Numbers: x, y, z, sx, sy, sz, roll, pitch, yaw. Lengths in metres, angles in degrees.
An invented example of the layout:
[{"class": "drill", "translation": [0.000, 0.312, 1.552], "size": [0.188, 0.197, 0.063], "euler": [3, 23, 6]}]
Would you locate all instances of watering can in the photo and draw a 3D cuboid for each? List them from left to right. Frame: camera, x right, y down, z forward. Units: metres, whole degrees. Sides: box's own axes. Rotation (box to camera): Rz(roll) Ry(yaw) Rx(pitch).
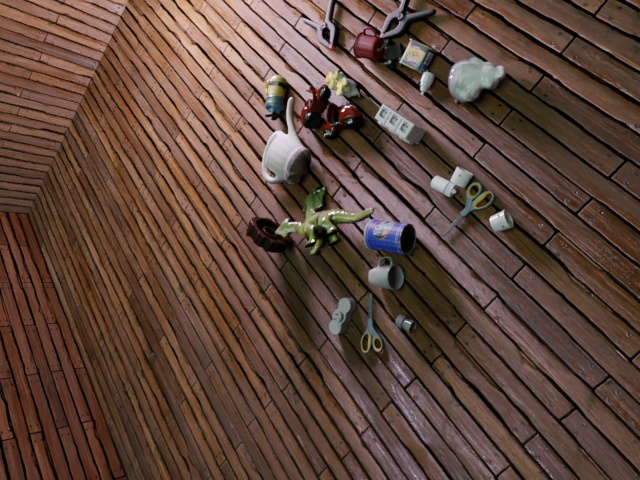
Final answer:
[{"class": "watering can", "translation": [-0.122, -0.364, 2.012], "size": [0.227, 0.104, 0.343], "euler": [37, 112, 34]}]

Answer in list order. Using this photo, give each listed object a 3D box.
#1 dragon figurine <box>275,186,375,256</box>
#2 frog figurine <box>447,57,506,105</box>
[{"class": "dragon figurine", "translation": [0.006, -0.095, 1.893], "size": [0.406, 0.121, 0.248], "euler": [-30, 58, 22]}, {"class": "frog figurine", "translation": [0.470, -0.484, 1.552], "size": [0.159, 0.121, 0.139], "euler": [3, 68, 50]}]
